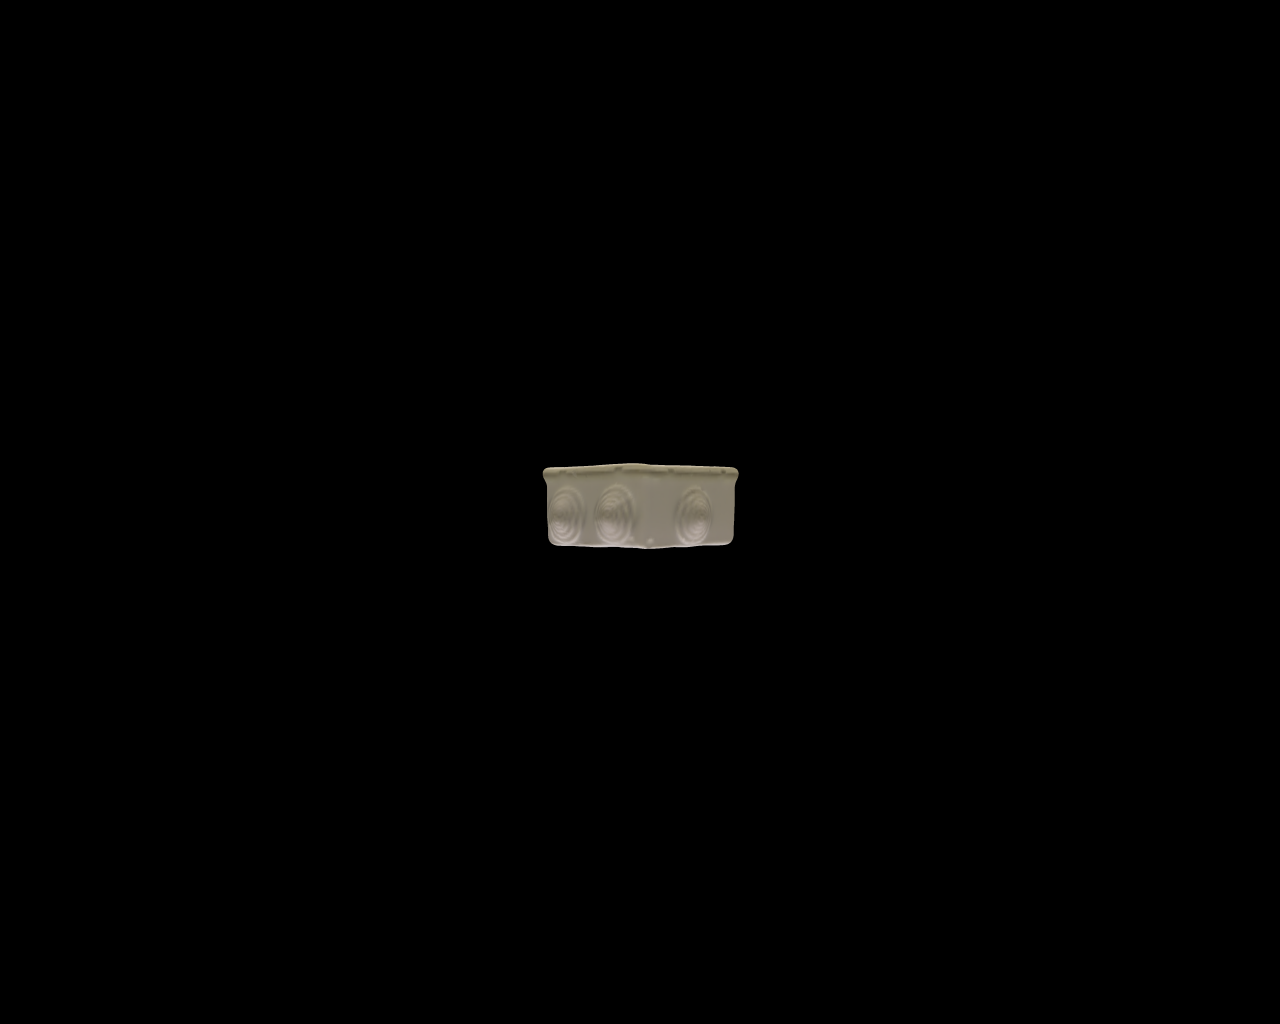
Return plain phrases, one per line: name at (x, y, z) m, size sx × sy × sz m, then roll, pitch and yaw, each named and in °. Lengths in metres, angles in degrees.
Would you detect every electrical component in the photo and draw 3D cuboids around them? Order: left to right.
electrical component at (0.001, -0.003, 0.650) m, size 0.099 × 0.048 × 0.100 m, roll 0°, pitch 0°, yaw 44°
